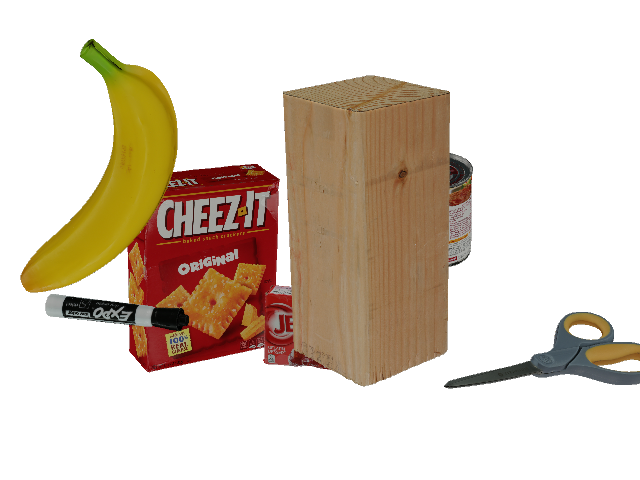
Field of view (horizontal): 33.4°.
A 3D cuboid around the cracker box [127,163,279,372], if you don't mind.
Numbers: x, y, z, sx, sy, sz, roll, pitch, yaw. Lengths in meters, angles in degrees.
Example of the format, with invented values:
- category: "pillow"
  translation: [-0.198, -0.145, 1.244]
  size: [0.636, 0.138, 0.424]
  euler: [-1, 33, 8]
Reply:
- category: "cracker box"
  translation: [-0.133, 0.030, 1.217]
  size: [0.163, 0.214, 0.072]
  euler: [-8, 23, -29]

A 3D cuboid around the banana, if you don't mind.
- category: "banana"
  translation: [-0.129, -0.034, 0.644]
  size: [0.069, 0.198, 0.037]
  euler: [18, 38, -10]

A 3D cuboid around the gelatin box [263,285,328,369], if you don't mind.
- category: "gelatin box"
  translation: [-0.010, 0.085, 1.030]
  size: [0.089, 0.073, 0.030]
  euler: [5, 15, 10]

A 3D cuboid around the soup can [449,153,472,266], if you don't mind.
- category: "soup can"
  translation: [0.124, -0.032, 1.111]
  size: [0.068, 0.102, 0.068]
  euler: [-3, 35, 2]

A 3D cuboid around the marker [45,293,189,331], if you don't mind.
- category: "marker"
  translation: [-0.165, 0.059, 0.871]
  size: [0.121, 0.020, 0.020]
  euler: [5, 1, 13]

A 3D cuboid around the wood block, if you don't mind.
- category: "wood block"
  translation: [0.036, -0.010, 0.800]
  size: [0.090, 0.206, 0.090]
  euler: [-17, 25, -36]

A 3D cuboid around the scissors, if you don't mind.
- category: "scissors"
  translation: [0.180, 0.090, 0.870]
  size: [0.201, 0.016, 0.096]
  euler: [2, 31, -17]
